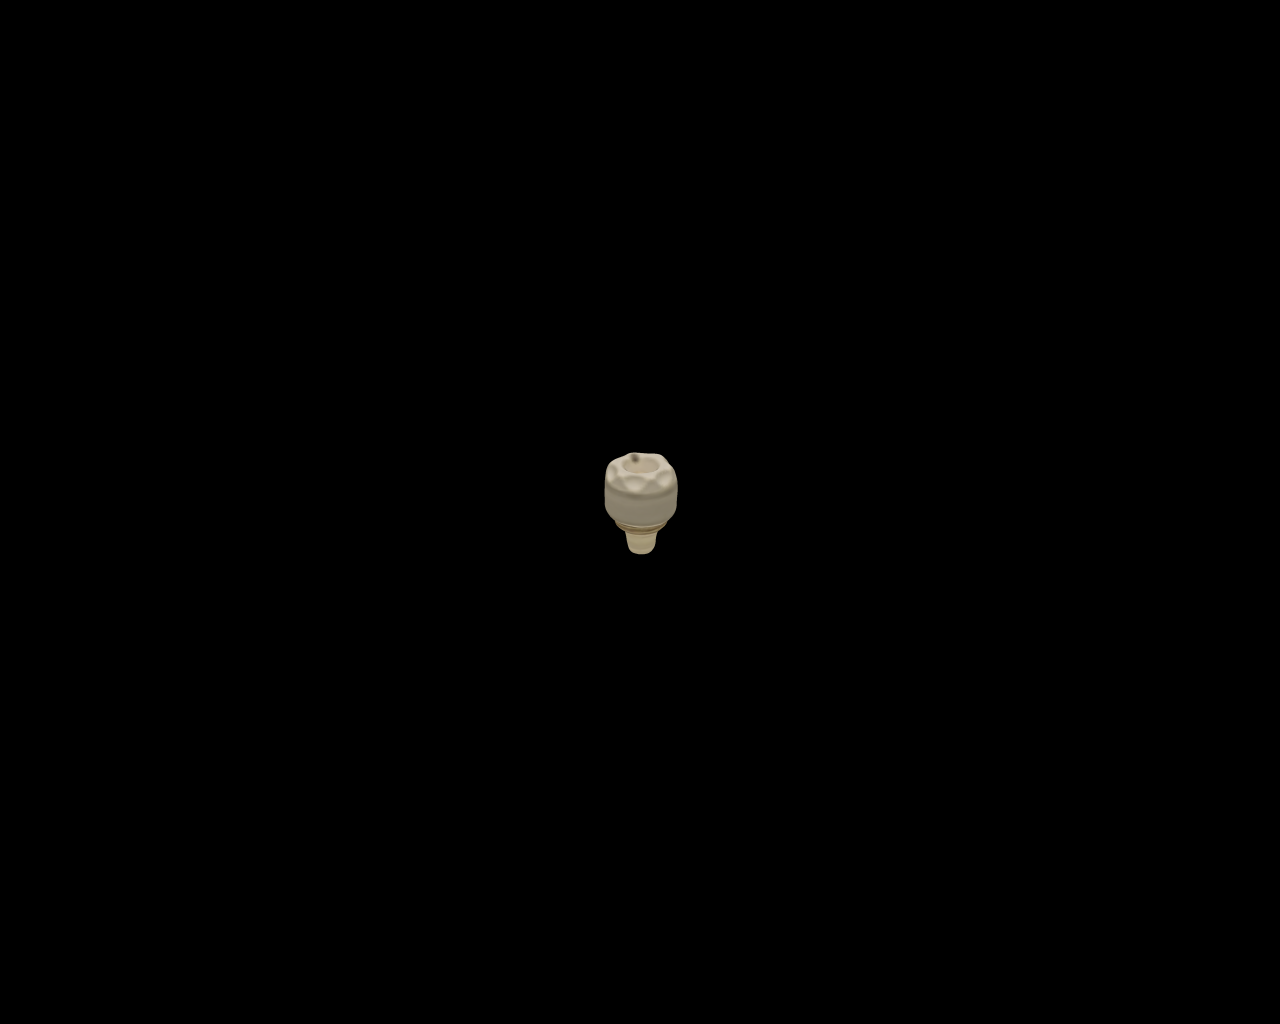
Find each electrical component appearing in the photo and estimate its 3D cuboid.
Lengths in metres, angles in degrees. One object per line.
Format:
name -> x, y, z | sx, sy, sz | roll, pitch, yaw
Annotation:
electrical component -> 0.001, -0.003, 0.650 | 0.043, 0.062, 0.043 | 0, 29, 0
